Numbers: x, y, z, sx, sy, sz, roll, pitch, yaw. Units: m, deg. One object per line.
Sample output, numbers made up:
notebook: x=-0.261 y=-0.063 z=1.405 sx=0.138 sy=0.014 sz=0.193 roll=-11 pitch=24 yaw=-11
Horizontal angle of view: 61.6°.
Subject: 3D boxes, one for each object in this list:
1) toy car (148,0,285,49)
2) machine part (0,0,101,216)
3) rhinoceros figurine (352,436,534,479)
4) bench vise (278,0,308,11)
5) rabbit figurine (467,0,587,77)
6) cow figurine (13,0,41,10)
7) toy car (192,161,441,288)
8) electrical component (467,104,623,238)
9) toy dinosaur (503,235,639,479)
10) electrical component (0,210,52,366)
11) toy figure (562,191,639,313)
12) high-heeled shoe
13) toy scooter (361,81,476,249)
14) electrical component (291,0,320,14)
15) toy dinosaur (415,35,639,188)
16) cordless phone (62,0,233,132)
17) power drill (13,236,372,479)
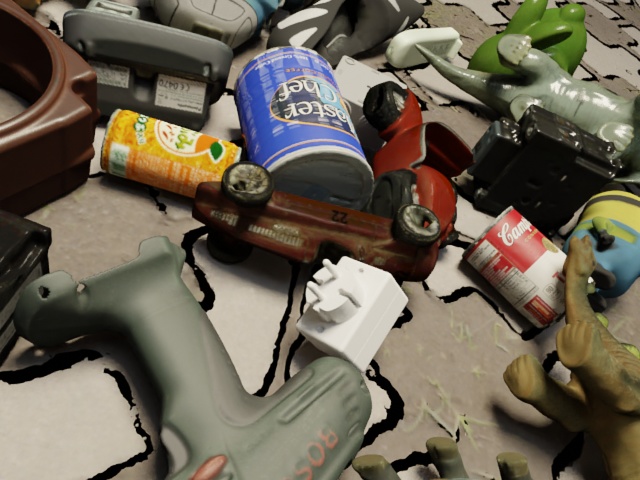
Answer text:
toy car: x=-0.127 y=-0.262 z=0.597 sx=0.161 sy=0.109 sz=0.103 roll=19 pitch=69 yaw=-25
machine part: x=-0.285 y=-0.101 z=0.387 sx=0.201 sy=0.087 sz=0.201 roll=40 pitch=47 yaw=9
rhinoceros figurine: x=0.054 y=0.180 z=0.300 sx=0.190 sy=0.073 sz=0.112 roll=-3 pitch=90 yaw=-44
bench vise: x=-0.056 y=-0.409 z=0.646 sx=0.129 sy=0.240 sz=0.224 roll=-2 pitch=55 yaw=-27
rabbit figurine: x=0.296 y=-0.264 z=0.767 sx=0.170 sy=0.159 sz=0.121 roll=-22 pitch=73 yaw=-20
cow figurine: x=-0.298 y=-0.301 z=0.555 sx=0.195 sy=0.085 sz=0.127 roll=10 pitch=50 yaw=-11
toy car: x=-0.001 y=-0.001 z=0.428 sx=0.202 sy=0.089 sz=0.053 roll=13 pitch=52 yaw=-14
electrical component: x=0.230 y=-0.076 z=0.581 sx=0.134 sy=0.114 sz=0.058 roll=21 pitch=42 yaw=-7
toy dinosaur: x=0.257 y=0.208 z=0.361 sx=0.198 sy=0.105 sz=0.471 roll=8 pitch=60 yaw=-24
electrical component: x=-0.205 y=0.044 z=0.306 sx=0.048 sy=0.074 sz=0.119 roll=21 pitch=42 yaw=-6
toy figure: x=0.308 y=0.003 z=0.575 sx=0.180 sy=0.082 sz=0.089 roll=-31 pitch=71 yaw=-37
high-heeled shoe: x=0.048 y=-0.257 z=0.658 sx=0.249 sy=0.086 sz=0.145 roll=-17 pitch=39 yaw=-15
toy scooter: x=0.105 y=-0.062 z=0.533 sx=0.135 sy=0.075 sz=0.184 roll=19 pitch=60 yaw=-36
electrical component: x=-0.002 y=-0.341 z=0.753 sx=0.078 sy=0.045 sz=0.102 roll=45 pitch=44 yaw=-24
toy dinosaur: x=0.322 y=-0.159 z=0.694 sx=0.405 sy=0.131 sz=0.192 roll=35 pitch=5 yaw=22
cordless phone: x=-0.167 y=-0.190 z=0.529 sx=0.146 sy=0.088 sz=0.184 roll=6 pitch=34 yaw=-20
power drill: x=-0.088 y=0.104 z=0.307 sx=0.207 sy=0.086 sz=0.232 roll=44 pitch=46 yaw=20
